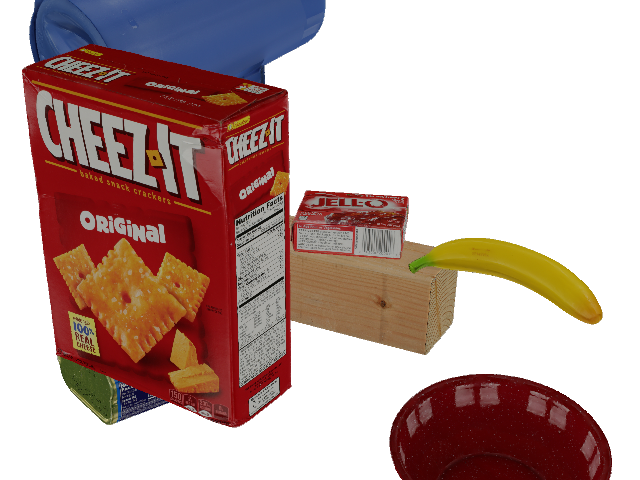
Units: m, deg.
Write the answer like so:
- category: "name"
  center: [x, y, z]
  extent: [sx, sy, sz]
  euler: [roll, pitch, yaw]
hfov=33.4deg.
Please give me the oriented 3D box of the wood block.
- category: "wood block"
  center: [0.037, 0.046, 1.173]
  extent: [0.206, 0.091, 0.090]
  euler: [13, 26, 23]

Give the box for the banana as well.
- category: "banana"
  center: [0.190, 0.034, 1.060]
  extent: [0.198, 0.069, 0.037]
  euler: [14, -33, 26]

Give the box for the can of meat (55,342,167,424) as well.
- category: "can of meat"
  center: [-0.157, 0.100, 0.873]
  extent: [0.083, 0.057, 0.102]
  euler: [-17, 29, -35]

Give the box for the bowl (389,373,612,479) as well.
- category: "bowl"
  center: [0.132, 0.171, 0.797]
  extent: [0.162, 0.055, 0.162]
  euler: [-1, 34, 0]

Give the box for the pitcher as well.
- category: "pitcher"
  center: [-0.108, -0.172, 0.913]
  extent: [0.242, 0.149, 0.145]
  euler: [-31, 48, -33]

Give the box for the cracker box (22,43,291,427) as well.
- category: "cracker box"
  center: [-0.104, -0.003, 0.686]
  extent: [0.164, 0.214, 0.072]
  euler: [17, 32, 30]

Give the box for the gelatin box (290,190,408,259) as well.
- category: "gelatin box"
  center: [0.025, -0.015, 0.867]
  extent: [0.089, 0.030, 0.073]
  euler: [4, 23, 7]
